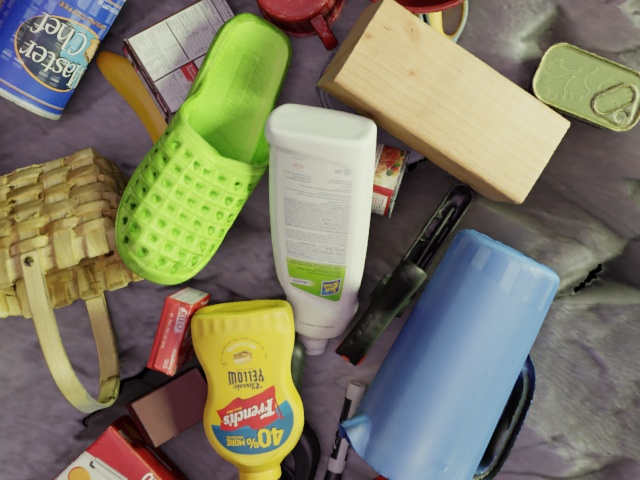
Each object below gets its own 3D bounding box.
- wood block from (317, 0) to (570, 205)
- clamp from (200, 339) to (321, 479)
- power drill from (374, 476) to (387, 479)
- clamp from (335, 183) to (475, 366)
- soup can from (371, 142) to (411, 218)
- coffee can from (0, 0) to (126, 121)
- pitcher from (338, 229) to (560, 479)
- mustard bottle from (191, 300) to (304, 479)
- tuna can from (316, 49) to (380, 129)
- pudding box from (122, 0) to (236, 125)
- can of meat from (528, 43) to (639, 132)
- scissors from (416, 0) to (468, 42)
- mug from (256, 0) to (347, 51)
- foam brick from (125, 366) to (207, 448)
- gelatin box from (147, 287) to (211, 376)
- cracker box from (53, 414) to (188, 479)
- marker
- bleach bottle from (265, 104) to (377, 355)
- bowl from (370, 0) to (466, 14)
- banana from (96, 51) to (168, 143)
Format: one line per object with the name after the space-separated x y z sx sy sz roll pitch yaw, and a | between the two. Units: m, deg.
0.112 -0.125 0.988 0.206 0.091 0.090 32 89 -11 | wood block
-0.039 0.180 1.070 0.120 0.039 0.171 -25 95 33 | clamp
0.034 0.298 1.006 0.184 0.187 0.057 -37 91 5 | power drill
0.076 0.044 1.020 0.036 0.164 0.210 35 135 4 | clamp
0.030 -0.068 1.038 0.102 0.068 0.068 17 96 5 | soup can
-0.267 -0.202 1.041 0.103 0.102 0.140 32 96 3 | coffee can
0.136 0.121 1.021 0.145 0.149 0.243 28 93 18 | pitcher
-0.065 0.156 1.021 0.096 0.058 0.191 -6 100 2 | mustard bottle
0.040 -0.148 1.049 0.086 0.033 0.086 0 94 6 | tuna can
-0.123 -0.180 1.045 0.113 0.039 0.090 -31 90 -16 | pudding box
0.248 -0.141 1.003 0.102 0.084 0.057 22 96 4 | can of meat
0.103 -0.165 1.050 0.096 0.016 0.202 3 94 7 | scissors
-0.016 -0.235 1.024 0.093 0.081 0.117 -27 91 7 | mug
-0.147 0.167 1.068 0.078 0.053 0.051 -29 88 -18 | foam brick
-0.138 0.089 1.056 0.030 0.089 0.073 17 96 4 | gelatin box
-0.225 0.311 1.092 0.214 0.072 0.164 -43 90 6 | cracker box
0.023 0.204 1.084 0.020 0.020 0.121 15 96 4 | marker
-0.007 0.001 1.011 0.102 0.068 0.251 11 123 9 | bleach bottle
0.101 -0.281 1.011 0.162 0.055 0.162 -2 79 13 | bowl
-0.165 -0.103 1.071 0.069 0.037 0.198 -18 92 5 | banana
